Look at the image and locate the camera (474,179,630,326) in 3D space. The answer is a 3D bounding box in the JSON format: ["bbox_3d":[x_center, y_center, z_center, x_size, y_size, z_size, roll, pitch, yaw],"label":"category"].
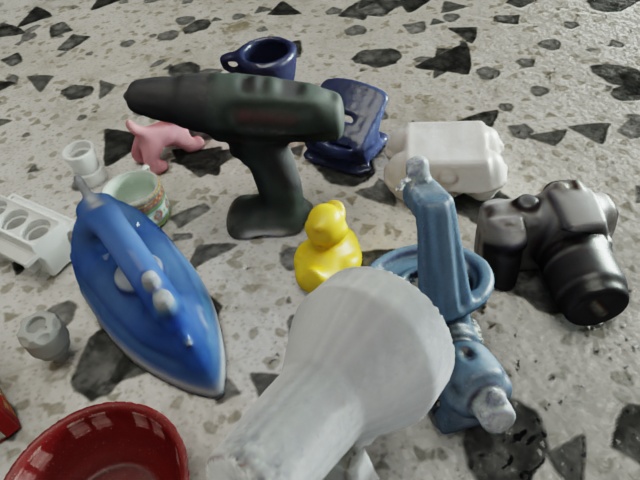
[{"bbox_3d":[0.243,0.012,0.584,0.143,0.101,0.136,-6,47,2],"label":"camera"}]

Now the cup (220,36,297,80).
[{"bbox_3d":[-0.089,-0.248,0.877,0.117,0.095,0.091,-1,47,7],"label":"cup"}]

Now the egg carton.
[{"bbox_3d":[0.155,-0.097,0.720,0.150,0.069,0.107,0,47,8],"label":"egg carton"}]

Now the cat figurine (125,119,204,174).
[{"bbox_3d":[-0.219,-0.176,0.812,0.067,0.118,0.128,31,58,31],"label":"cat figurine"}]

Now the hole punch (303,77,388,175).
[{"bbox_3d":[0.034,-0.155,0.776,0.108,0.091,0.101,20,53,24],"label":"hole punch"}]

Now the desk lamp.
[{"bbox_3d":[0.004,0.151,0.410,0.117,0.214,0.203,22,54,26],"label":"desk lamp"}]

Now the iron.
[{"bbox_3d":[-0.181,0.039,0.589,0.119,0.142,0.257,-33,51,-21],"label":"iron"}]

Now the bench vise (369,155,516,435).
[{"bbox_3d":[0.114,0.047,0.487,0.122,0.220,0.206,-30,50,-19],"label":"bench vise"}]

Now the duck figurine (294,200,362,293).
[{"bbox_3d":[0.006,0.002,0.636,0.077,0.086,0.104,10,49,17],"label":"duck figurine"}]

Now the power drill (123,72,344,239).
[{"bbox_3d":[-0.083,-0.099,0.658,0.229,0.209,0.075,-5,47,3],"label":"power drill"}]
